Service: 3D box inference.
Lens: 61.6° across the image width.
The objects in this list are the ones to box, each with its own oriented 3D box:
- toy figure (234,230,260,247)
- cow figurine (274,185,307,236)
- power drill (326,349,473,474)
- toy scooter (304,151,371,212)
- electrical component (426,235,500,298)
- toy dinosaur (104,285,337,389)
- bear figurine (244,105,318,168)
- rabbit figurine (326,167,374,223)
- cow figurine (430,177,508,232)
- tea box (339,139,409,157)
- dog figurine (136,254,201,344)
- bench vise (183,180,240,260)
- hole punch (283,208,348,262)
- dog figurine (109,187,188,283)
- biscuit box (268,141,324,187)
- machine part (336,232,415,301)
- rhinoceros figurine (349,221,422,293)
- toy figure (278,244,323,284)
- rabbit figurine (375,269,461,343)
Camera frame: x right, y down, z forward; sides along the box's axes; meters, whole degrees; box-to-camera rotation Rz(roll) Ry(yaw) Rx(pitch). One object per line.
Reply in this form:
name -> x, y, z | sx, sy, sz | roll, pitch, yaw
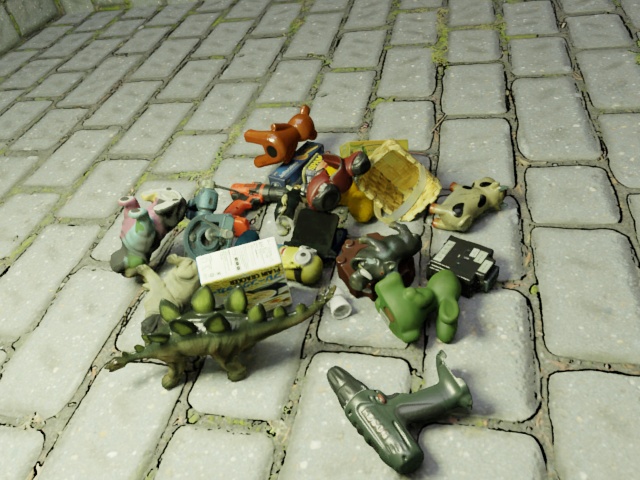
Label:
toy figure -> -0.189, 0.042, 1.291 | 0.058, 0.064, 0.154 | 30, 50, -11
cow figurine -> -0.071, -0.096, 1.392 | 0.068, 0.098, 0.167 | -1, 42, 20
power drill -> 0.144, 0.271, 0.943 | 0.207, 0.085, 0.232 | -19, 43, -15
toy scooter -> 0.024, -0.154, 1.283 | 0.184, 0.075, 0.135 | -45, 47, -6
electrical component -> 0.314, 0.059, 1.162 | 0.134, 0.058, 0.115 | 25, 54, 34
toy dinosaur -> -0.190, 0.179, 1.031 | 0.472, 0.198, 0.105 | -14, 44, -1
bear figurine -> -0.102, -0.297, 1.525 | 0.132, 0.120, 0.196 | 3, 39, 32
rabbit figurine -> 0.079, -0.111, 1.388 | 0.162, 0.121, 0.173 | -29, 57, -34
cow figurine -> 0.369, -0.091, 1.300 | 0.127, 0.085, 0.195 | 23, 50, 37
tea box -> 0.147, -0.234, 1.469 | 0.170, 0.068, 0.098 | -4, 2, -15
dog figurine -> -0.315, 0.143, 1.191 | 0.172, 0.121, 0.191 | -21, 56, -7
bench vise -> -0.252, -0.038, 1.268 | 0.241, 0.129, 0.223 | 2, 72, 59
hole punch -> -0.003, -0.004, 1.296 | 0.142, 0.092, 0.115 | 14, 75, 22
dog figurine -> -0.407, -0.002, 1.284 | 0.191, 0.219, 0.109 | -20, 41, -38
biscuit box -> -0.064, -0.207, 1.544 | 0.063, 0.059, 0.203 | 18, 49, 30
machine part -> 0.125, 0.055, 1.209 | 0.179, 0.055, 0.179 | -5, 42, 5
rhinoceros figurine -> 0.133, 0.040, 1.137 | 0.190, 0.073, 0.112 | -32, 59, -26
toy figure -> -0.079, 0.053, 1.240 | 0.180, 0.089, 0.082 | 1, 53, 26
rabbit figurine -> 0.214, 0.120, 1.066 | 0.170, 0.121, 0.159 | -26, 49, -12
